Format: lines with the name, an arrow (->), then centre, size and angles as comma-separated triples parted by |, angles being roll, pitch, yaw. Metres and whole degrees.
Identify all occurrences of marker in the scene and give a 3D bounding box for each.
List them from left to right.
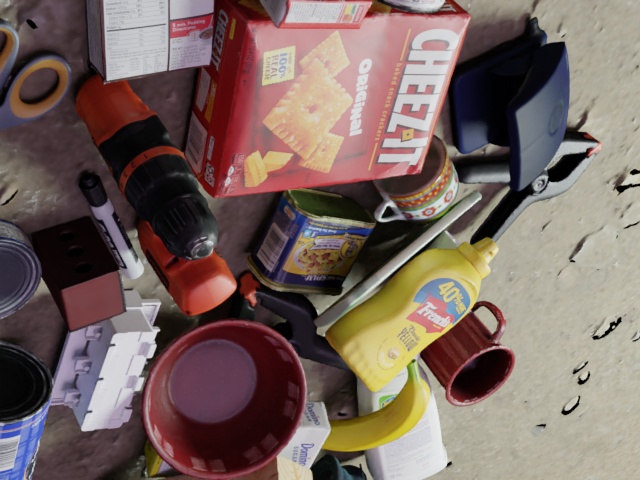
marker -> -0.177, -0.011, 0.907 | 0.020, 0.020, 0.121 | -27, 138, -11

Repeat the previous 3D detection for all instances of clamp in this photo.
clamp -> -0.028, 0.106, 1.093 | 0.164, 0.036, 0.210 | -18, 135, -2
clamp -> 0.217, -0.057, 1.121 | 0.171, 0.039, 0.120 | -21, 138, -11

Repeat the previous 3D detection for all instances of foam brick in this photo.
foam brick -> -0.199, 0.027, 0.884 | 0.053, 0.078, 0.051 | -21, 136, -21

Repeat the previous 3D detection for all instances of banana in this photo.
banana -> 0.057, 0.197, 1.181 | 0.198, 0.069, 0.037 | -37, 175, 34

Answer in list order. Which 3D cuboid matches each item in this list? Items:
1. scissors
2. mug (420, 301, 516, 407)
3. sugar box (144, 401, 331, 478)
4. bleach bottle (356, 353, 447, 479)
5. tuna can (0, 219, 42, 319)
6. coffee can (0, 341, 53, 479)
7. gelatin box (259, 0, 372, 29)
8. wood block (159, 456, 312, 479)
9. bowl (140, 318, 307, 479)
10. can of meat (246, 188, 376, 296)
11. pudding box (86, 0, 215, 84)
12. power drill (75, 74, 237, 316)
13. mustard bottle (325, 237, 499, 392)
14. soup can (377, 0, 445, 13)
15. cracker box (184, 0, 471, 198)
scissors -> -0.251, -0.073, 0.802 | 0.096, 0.016, 0.202 | 3, 126, -36
mug -> 0.168, 0.120, 1.217 | 0.093, 0.082, 0.117 | 8, 122, -39
sugar box -> -0.087, 0.208, 1.119 | 0.176, 0.048, 0.093 | 4, 133, -24
bleach bottle -> 0.094, 0.187, 1.243 | 0.102, 0.068, 0.251 | -20, 134, -13
tuna can -> -0.272, 0.024, 0.863 | 0.086, 0.034, 0.086 | -19, 136, -20
coffee can -> -0.296, 0.172, 0.930 | 0.102, 0.103, 0.140 | -3, 128, -33
gelatin box -> -0.014, -0.195, 0.796 | 0.073, 0.089, 0.030 | -6, 139, -31
wood block -> -0.115, 0.291, 1.100 | 0.206, 0.091, 0.090 | -15, 154, 18
bowl -> -0.096, 0.146, 1.026 | 0.162, 0.055, 0.162 | -4, 104, -18
can of meat -> -0.007, 0.001, 1.007 | 0.101, 0.057, 0.084 | 7, 121, -40
pudding box -> -0.123, -0.176, 0.779 | 0.089, 0.039, 0.113 | -13, 132, -23
power drill -> -0.116, -0.019, 0.832 | 0.057, 0.184, 0.187 | -28, 147, -11
mustard bottle -> 0.101, 0.064, 1.070 | 0.191, 0.058, 0.096 | -40, 134, -3
soup can -> 0.078, -0.238, 0.833 | 0.068, 0.069, 0.102 | -7, 128, -30
cracker box -> 0.005, -0.125, 0.887 | 0.213, 0.072, 0.164 | -8, 131, -30
